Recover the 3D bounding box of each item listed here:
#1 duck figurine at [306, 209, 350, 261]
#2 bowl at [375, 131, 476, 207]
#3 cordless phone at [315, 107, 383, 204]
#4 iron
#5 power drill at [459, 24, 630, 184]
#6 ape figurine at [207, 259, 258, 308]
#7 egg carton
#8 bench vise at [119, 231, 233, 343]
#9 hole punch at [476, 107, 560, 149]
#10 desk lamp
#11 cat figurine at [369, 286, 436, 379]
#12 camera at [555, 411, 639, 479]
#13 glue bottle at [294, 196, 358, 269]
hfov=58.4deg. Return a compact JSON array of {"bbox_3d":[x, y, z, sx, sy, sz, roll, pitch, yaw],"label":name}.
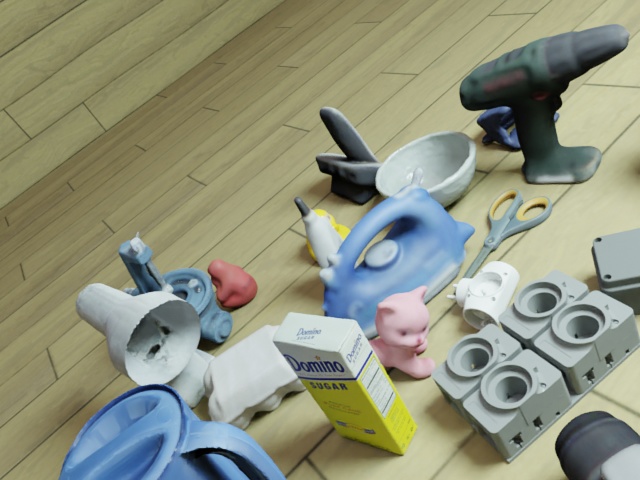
[{"bbox_3d":[0.005,-0.014,0.939,0.077,0.086,0.104,-43,34,-16],"label":"duck figurine"},{"bbox_3d":[0.177,-0.096,0.913,0.167,0.075,0.167,-22,34,16],"label":"bowl"},{"bbox_3d":[0.039,-0.167,1.022,0.094,0.185,0.147,-44,34,-18],"label":"cordless phone"},{"bbox_3d":[0.079,0.025,0.771,0.258,0.142,0.118,-41,33,-13],"label":"iron"},{"bbox_3d":[0.313,-0.180,0.783,0.228,0.209,0.076,4,47,43],"label":"power drill"},{"bbox_3d":[-0.154,0.067,0.960,0.075,0.092,0.078,-2,43,38],"label":"ape figurine"},{"bbox_3d":[-0.085,0.182,0.768,0.150,0.070,0.107,-34,32,-2],"label":"egg carton"},{"bbox_3d":[-0.267,0.087,0.910,0.206,0.220,0.121,-14,37,26],"label":"bench vise"},{"bbox_3d":[0.315,-0.215,0.939,0.109,0.091,0.100,-38,33,-9],"label":"hole punch"},{"bbox_3d":[-0.238,0.150,0.806,0.202,0.214,0.118,7,49,45],"label":"desk lamp"},{"bbox_3d":[0.081,0.111,0.676,0.127,0.118,0.067,-25,33,11],"label":"cat figurine"},{"bbox_3d":[0.258,0.186,0.441,0.143,0.101,0.136,-32,32,1],"label":"camera"},{"bbox_3d":[0.008,0.003,0.832,0.037,0.173,0.078,-22,34,17],"label":"glue bottle"}]
